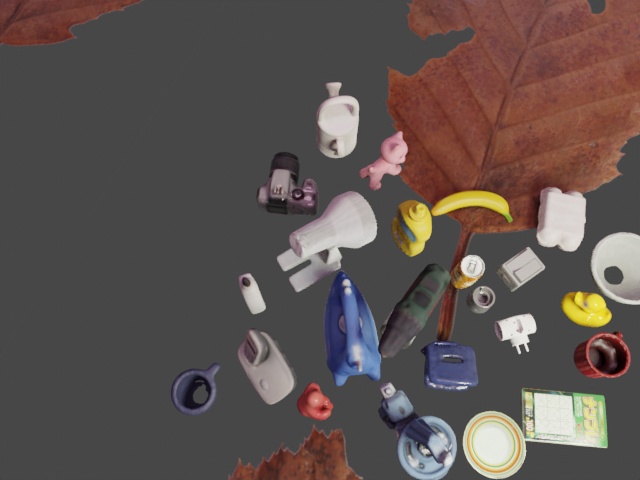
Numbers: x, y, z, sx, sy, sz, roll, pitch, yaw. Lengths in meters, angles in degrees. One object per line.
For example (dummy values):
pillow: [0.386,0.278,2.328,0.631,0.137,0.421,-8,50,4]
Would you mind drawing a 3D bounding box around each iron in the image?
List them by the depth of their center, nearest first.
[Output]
iron: [0.063,0.171,1.216,0.118,0.141,0.258,-8,71,-3]

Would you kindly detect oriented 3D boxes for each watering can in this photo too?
watering can: [0.038,-0.287,1.343,0.101,0.194,0.172,-27,74,-9]

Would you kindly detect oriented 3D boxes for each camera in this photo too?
camera: [-0.070,-0.136,1.339,0.143,0.101,0.137,6,71,1]

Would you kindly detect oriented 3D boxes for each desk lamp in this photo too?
desk lamp: [0.011,0.004,1.233,0.203,0.213,0.118,-31,74,-11]

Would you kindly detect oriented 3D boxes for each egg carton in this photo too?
egg carton: [0.560,-0.049,1.337,0.107,0.069,0.150,11,71,3]

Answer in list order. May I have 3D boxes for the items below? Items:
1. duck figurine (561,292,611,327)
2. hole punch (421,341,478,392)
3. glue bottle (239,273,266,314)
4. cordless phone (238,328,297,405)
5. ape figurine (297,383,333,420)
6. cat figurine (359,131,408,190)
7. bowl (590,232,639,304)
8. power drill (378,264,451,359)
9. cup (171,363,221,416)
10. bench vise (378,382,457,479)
duck figurine: [0.597,0.147,1.262,0.104,0.086,0.077,27,73,8]
hole punch: [0.274,0.265,1.214,0.108,0.091,0.101,4,71,1]
glue bottle: [-0.150,0.105,1.217,0.037,0.173,0.078,-23,73,-8]
cordless phone: [-0.111,0.251,1.162,0.094,0.185,0.147,-34,75,-11]
ape figurine: [-0.011,0.334,1.185,0.076,0.092,0.078,-7,71,-3]
cat figurine: [0.157,-0.193,1.353,0.128,0.118,0.067,-40,76,-13]
bowl: [0.683,0.071,1.295,0.167,0.075,0.167,0,71,-1]
power drill: [0.184,0.161,1.186,0.075,0.208,0.230,33,74,10]
cup: [-0.245,0.307,1.188,0.091,0.095,0.118,37,75,11]
bench vise: [0.180,0.378,1.106,0.207,0.220,0.121,37,75,11]
